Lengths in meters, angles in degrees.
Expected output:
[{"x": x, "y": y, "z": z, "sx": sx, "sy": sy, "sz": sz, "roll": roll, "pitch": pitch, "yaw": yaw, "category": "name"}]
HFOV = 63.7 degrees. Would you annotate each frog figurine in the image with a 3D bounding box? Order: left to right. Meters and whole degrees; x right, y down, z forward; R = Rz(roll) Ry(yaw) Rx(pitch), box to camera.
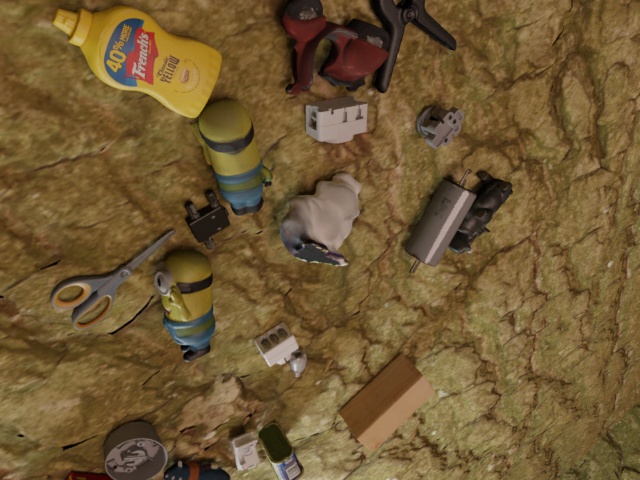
[{"x": 0.003, "y": -0.044, "z": 0.879, "sx": 0.136, "sy": 0.121, "sz": 0.162, "roll": 24, "pitch": 65, "yaw": -33, "category": "frog figurine"}]
